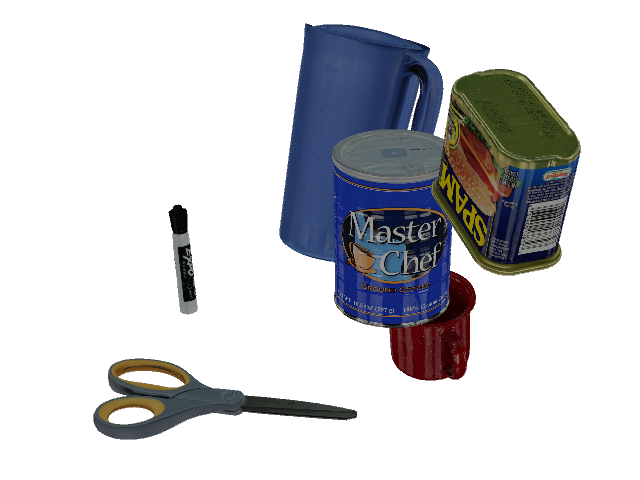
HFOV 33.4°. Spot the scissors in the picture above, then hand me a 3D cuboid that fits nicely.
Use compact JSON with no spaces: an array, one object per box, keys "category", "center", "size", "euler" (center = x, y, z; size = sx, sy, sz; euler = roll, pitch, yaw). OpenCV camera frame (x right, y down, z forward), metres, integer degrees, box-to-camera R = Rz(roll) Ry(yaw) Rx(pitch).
[{"category":"scissors","center":[-0.083,0.131,0.801],"size":[0.202,0.016,0.096],"euler":[12,33,24]}]

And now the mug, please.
[{"category":"mug","center":[0.116,0.094,1.075],"size":[0.093,0.081,0.117],"euler":[-19,38,-17]}]

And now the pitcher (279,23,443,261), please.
[{"category":"pitcher","center":[0.035,-0.101,1.131],"size":[0.145,0.243,0.149],"euler":[9,16,-4]}]

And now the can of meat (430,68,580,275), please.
[{"category":"can of meat","center":[0.112,-0.044,0.651],"size":[0.057,0.084,0.102],"euler":[-10,42,-15]}]

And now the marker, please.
[{"category":"marker","center":[-0.143,0.020,1.110],"size":[0.020,0.121,0.020],"euler":[-2,25,1]}]

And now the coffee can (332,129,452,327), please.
[{"category":"coffee can","center":[0.062,-0.012,0.909],"size":[0.103,0.140,0.103],"euler":[-1,27,0]}]
